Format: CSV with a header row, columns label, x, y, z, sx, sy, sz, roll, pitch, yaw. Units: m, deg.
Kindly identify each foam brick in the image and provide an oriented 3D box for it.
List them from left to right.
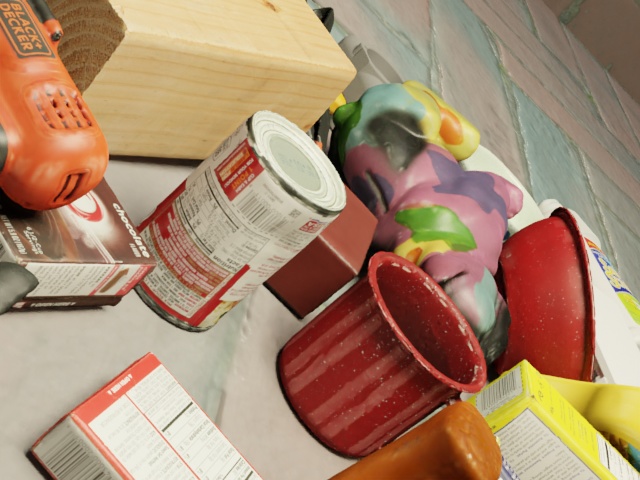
label,x,y,z,sx,sy,sz,roll,pitch,yaw
foam brick,-0.004,0.001,0.665,0.051,0.053,0.078,44,28,-10

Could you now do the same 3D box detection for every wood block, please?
label,x,y,z,sx,sy,sz,roll,pitch,yaw
wood block,-0.083,-0.109,0.626,0.205,0.090,0.091,-3,53,-55

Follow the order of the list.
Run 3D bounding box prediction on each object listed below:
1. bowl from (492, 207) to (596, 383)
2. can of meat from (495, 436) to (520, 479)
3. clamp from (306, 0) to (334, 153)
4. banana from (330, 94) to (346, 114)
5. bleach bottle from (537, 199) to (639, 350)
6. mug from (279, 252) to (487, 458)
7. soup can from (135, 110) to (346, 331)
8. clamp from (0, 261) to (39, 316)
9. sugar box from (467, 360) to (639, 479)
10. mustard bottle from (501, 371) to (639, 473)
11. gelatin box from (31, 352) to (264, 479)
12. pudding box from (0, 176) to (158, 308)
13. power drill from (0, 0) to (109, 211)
label,x,y,z,sx,sy,sz,roll,pitch,yaw
bowl,0.160,0.056,0.812,0.162,0.055,0.162,178,-89,-88
can of meat,0.071,0.151,0.512,0.057,0.102,0.084,-35,86,-36
clamp,-0.018,-0.148,0.769,0.164,0.036,0.210,65,21,-52
banana,-0.054,-0.158,0.842,0.197,0.037,0.070,27,33,-47
bleach bottle,0.271,0.043,1.083,0.102,0.068,0.251,31,27,-35
mug,0.038,0.077,0.590,0.117,0.082,0.093,56,24,16
soup can,-0.045,-0.009,0.549,0.068,0.102,0.068,38,26,-23
clamp,-0.146,0.053,0.334,0.171,0.039,0.120,21,49,-51
sugar box,0.146,0.163,0.638,0.176,0.093,0.048,44,24,-14
mustard bottle,0.201,0.128,0.680,0.096,0.192,0.058,45,65,-24
gelatin box,-0.066,0.098,0.441,0.089,0.030,0.073,50,22,0
pudding box,-0.137,-0.022,0.484,0.113,0.039,0.089,57,25,19
power drill,-0.191,-0.084,0.405,0.187,0.057,0.184,-13,61,-46
